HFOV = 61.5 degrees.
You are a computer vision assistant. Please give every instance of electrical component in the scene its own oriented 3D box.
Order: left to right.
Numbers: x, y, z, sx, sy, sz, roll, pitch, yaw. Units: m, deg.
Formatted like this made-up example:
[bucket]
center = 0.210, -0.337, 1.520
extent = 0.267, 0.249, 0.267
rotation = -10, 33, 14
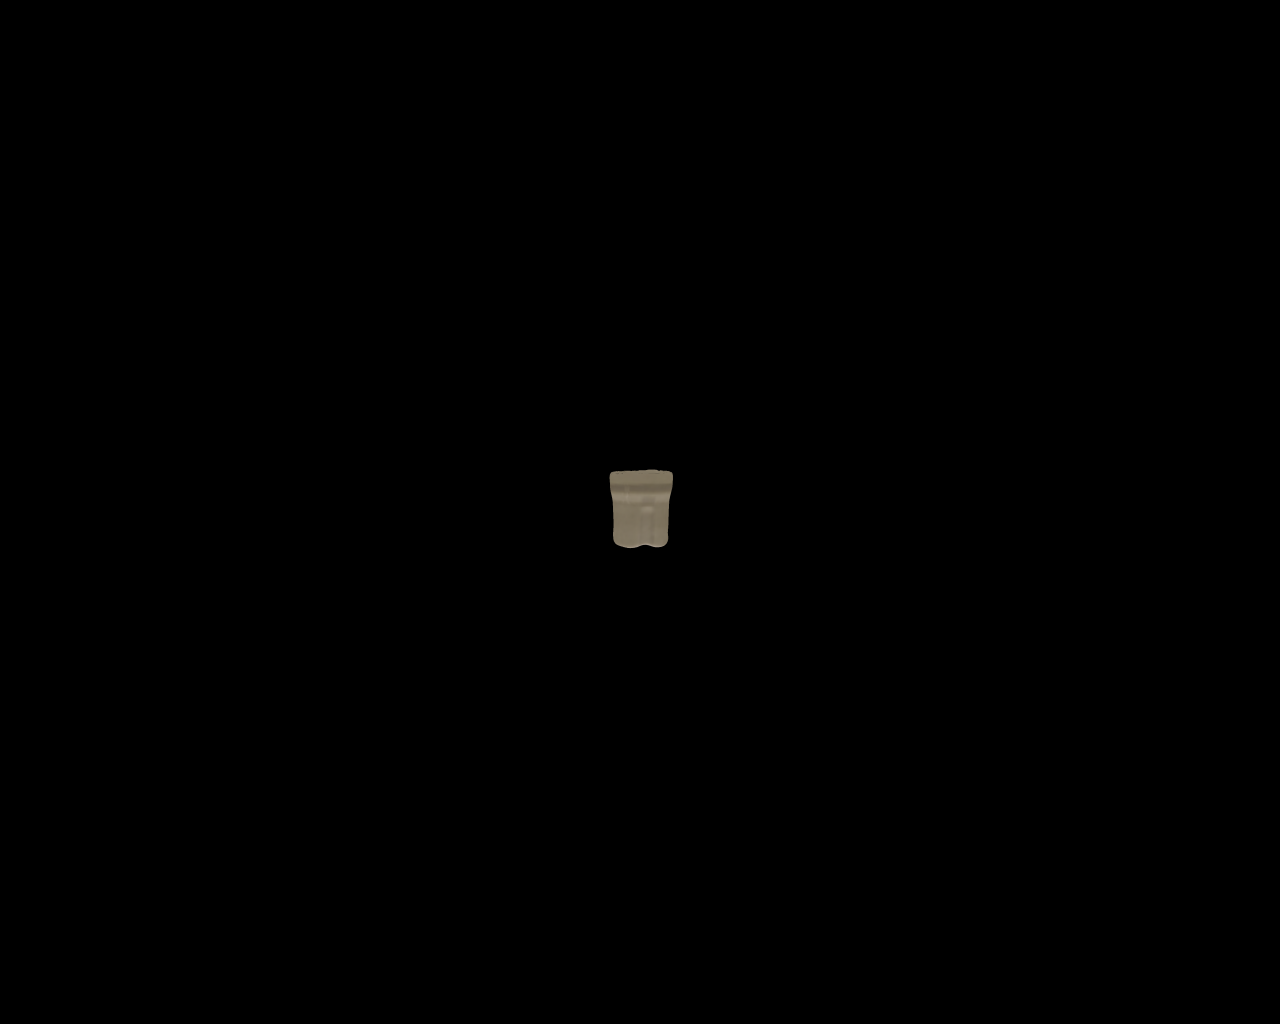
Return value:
[electrical component]
center = 0.001, -0.003, 0.650
extent = 0.040, 0.046, 0.040
rotation = 0, 4, 0
